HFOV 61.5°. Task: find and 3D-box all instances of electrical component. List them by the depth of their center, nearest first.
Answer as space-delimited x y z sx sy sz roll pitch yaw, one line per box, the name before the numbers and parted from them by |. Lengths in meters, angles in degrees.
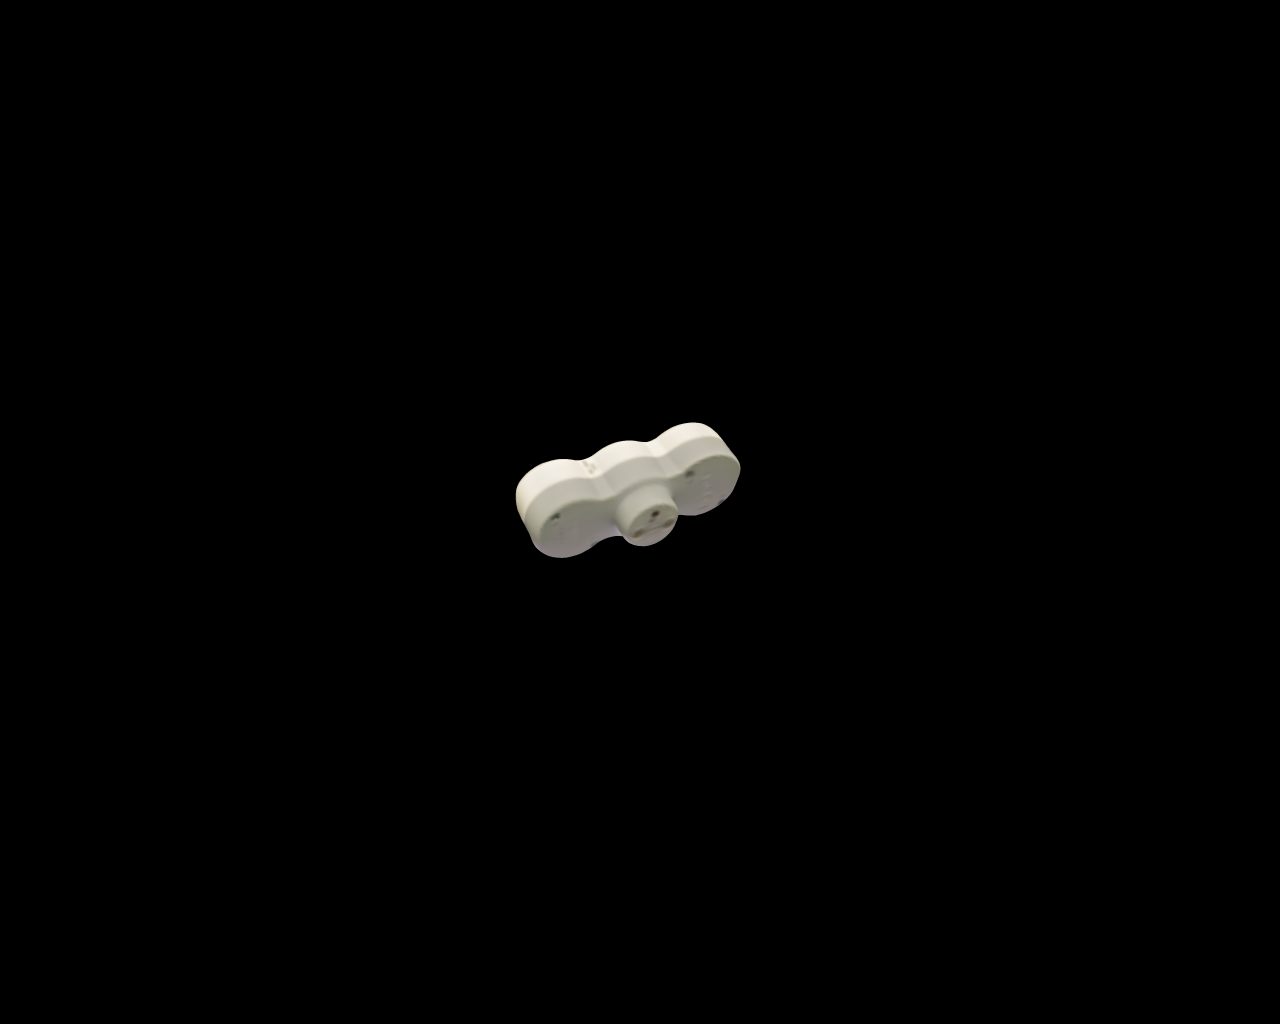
electrical component | 0.001 -0.003 0.650 0.138 0.052 0.074 -17 48 -16
